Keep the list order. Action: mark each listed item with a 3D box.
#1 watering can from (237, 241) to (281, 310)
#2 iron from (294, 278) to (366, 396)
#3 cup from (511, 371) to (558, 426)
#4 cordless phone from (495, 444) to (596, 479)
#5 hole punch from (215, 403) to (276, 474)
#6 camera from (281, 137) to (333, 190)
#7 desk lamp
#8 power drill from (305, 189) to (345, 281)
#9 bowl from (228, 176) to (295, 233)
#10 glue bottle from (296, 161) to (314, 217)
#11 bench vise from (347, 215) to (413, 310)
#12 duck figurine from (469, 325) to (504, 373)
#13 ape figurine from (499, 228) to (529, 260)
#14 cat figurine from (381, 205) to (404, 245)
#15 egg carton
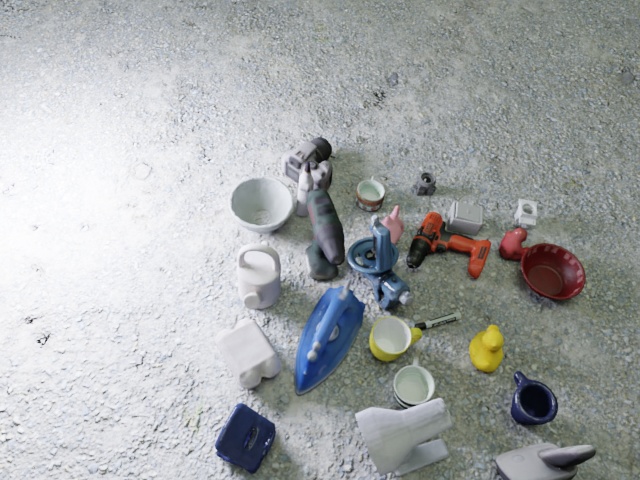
[{"bbox_3d":[-0.136,0.076,1.290,0.101,0.194,0.172,-10,58,-12],"label":"watering can"},{"bbox_3d":[0.014,0.206,1.250,0.118,0.141,0.258,23,57,10],"label":"iron"},{"bbox_3d":[0.439,0.347,1.227,0.092,0.095,0.117,-17,60,-16],"label":"cup"},{"bbox_3d":[0.439,0.433,1.116,0.148,0.185,0.094,-12,58,-13],"label":"cordless phone"},{"bbox_3d":[-0.145,0.394,1.140,0.101,0.091,0.109,23,57,9],"label":"hole punch"},{"bbox_3d":[-0.015,-0.218,1.552,0.143,0.101,0.137,35,60,17],"label":"camera"},{"bbox_3d":[0.164,0.378,1.108,0.203,0.213,0.117,-15,59,-15],"label":"desk lamp"},{"bbox_3d":[0.012,0.005,1.343,0.076,0.208,0.229,-8,58,-10],"label":"power drill"},{"bbox_3d":[-0.149,-0.078,1.463,0.167,0.075,0.167,3,56,-4],"label":"bowl"},{"bbox_3d":[-0.036,-0.138,1.454,0.037,0.173,0.078,10,56,2],"label":"glue bottle"},{"bbox_3d":[0.155,0.046,1.323,0.207,0.220,0.122,35,60,17],"label":"bench vise"},{"bbox_3d":[0.385,0.242,1.296,0.077,0.086,0.104,15,56,4],"label":"duck figurine"},{"bbox_3d":[0.501,0.004,1.462,0.076,0.092,0.077,-13,59,-14],"label":"ape figurine"},{"bbox_3d":[0.176,-0.030,1.436,0.067,0.118,0.128,21,57,8],"label":"cat figurine"},{"bbox_3d":[-0.156,0.246,1.250,0.107,0.069,0.150,-28,63,-21],"label":"egg carton"}]
